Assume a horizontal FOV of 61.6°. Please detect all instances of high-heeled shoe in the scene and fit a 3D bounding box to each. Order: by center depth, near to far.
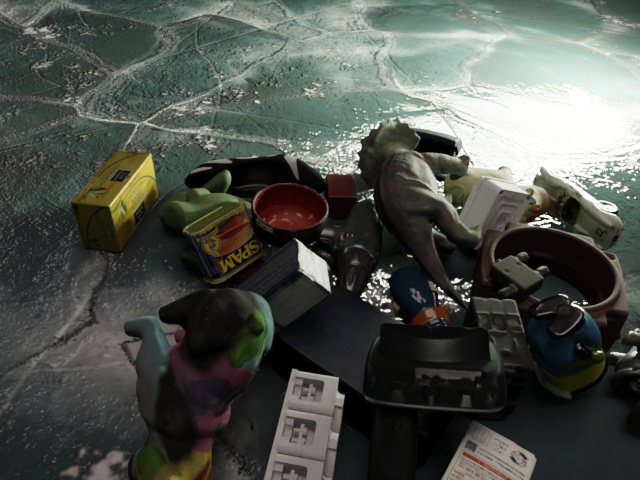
[{"bbox_3d":[-0.119,-0.107,0.967,0.249,0.086,0.145,9,17,34],"label":"high-heeled shoe"}]

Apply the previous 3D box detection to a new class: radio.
[{"bbox_3d":[0.063,0.158,0.675,0.230,0.073,0.131,29,45,27],"label":"radio"}]

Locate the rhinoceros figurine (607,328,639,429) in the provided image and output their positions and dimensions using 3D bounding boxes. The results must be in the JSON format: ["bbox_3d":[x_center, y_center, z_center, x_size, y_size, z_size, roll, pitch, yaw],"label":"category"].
[{"bbox_3d":[0.434,0.169,0.692,0.112,0.073,0.190,40,49,23],"label":"rhinoceros figurine"}]

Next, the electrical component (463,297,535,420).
[{"bbox_3d":[0.211,0.138,0.673,0.058,0.114,0.134,5,40,-1],"label":"electrical component"}]

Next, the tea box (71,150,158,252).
[{"bbox_3d":[-0.342,-0.070,0.912,0.068,0.098,0.170,6,40,4],"label":"tea box"}]

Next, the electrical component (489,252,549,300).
[{"bbox_3d":[0.263,0.049,0.727,0.094,0.021,0.063,-24,46,-27],"label":"electrical component"}]

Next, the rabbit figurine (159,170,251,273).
[{"bbox_3d":[-0.197,-0.049,0.879,0.159,0.121,0.170,-41,37,-25],"label":"rabbit figurine"}]

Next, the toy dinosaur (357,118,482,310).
[{"bbox_3d":[0.147,-0.068,0.875,0.192,0.131,0.405,15,37,-7],"label":"toy dinosaur"}]

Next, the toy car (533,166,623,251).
[{"bbox_3d":[0.455,-0.061,0.968,0.056,0.073,0.202,-13,42,-20],"label":"toy car"}]

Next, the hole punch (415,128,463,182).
[{"bbox_3d":[0.233,-0.192,1.110,0.142,0.092,0.116,15,37,20],"label":"hole punch"}]

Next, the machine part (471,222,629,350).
[{"bbox_3d":[0.333,0.067,0.794,0.201,0.087,0.201,12,38,12],"label":"machine part"}]

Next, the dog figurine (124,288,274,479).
[{"bbox_3d":[-0.122,0.177,0.554,0.192,0.108,0.219,-23,64,23],"label":"dog figurine"}]

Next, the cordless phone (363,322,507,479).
[{"bbox_3d":[0.113,0.182,0.543,0.147,0.088,0.184,1,64,14],"label":"cordless phone"}]

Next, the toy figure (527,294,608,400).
[{"bbox_3d":[0.299,0.132,0.645,0.089,0.180,0.082,-11,47,17],"label":"toy figure"}]

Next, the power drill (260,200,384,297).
[{"bbox_3d":[-0.002,-0.003,0.865,0.208,0.085,0.232,12,38,17],"label":"power drill"}]

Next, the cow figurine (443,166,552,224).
[{"bbox_3d":[0.324,-0.084,0.983,0.195,0.085,0.127,12,34,8],"label":"cow figurine"}]

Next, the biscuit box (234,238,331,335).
[{"bbox_3d":[-0.080,0.087,0.668,0.203,0.059,0.063,-37,34,22],"label":"biscuit box"}]

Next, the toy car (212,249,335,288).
[{"bbox_3d":[-0.070,0.056,0.776,0.202,0.053,0.089,-5,30,37],"label":"toy car"}]

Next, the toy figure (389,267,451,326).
[{"bbox_3d":[0.148,0.102,0.759,0.057,0.064,0.155,19,30,-36],"label":"toy figure"}]
